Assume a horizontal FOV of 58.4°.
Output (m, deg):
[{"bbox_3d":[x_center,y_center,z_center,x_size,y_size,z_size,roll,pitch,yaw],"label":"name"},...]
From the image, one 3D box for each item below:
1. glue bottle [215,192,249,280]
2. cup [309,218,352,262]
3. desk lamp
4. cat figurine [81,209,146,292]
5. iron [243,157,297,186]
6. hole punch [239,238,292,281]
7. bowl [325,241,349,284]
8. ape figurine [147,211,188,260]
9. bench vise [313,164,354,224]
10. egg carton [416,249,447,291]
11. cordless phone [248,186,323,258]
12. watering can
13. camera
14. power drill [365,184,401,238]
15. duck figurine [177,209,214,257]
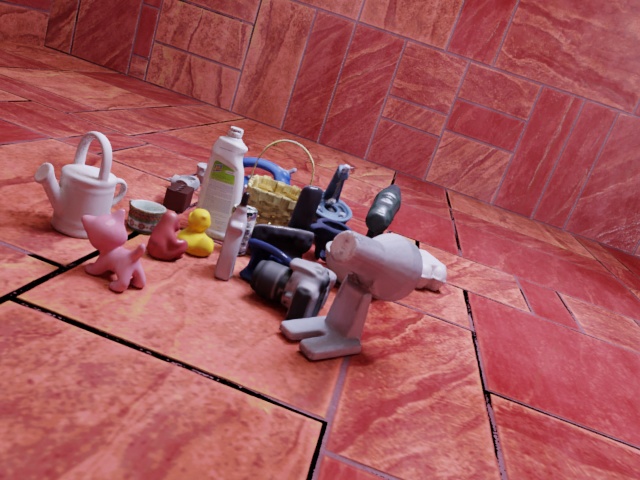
[{"bbox_3d":[-0.165,-0.012,1.111,0.037,0.173,0.078,16,17,-10],"label":"glue bottle"},{"bbox_3d":[0.013,0.005,1.382,0.118,0.095,0.091,4,22,-40],"label":"cup"},{"bbox_3d":[0.062,0.085,0.984,0.204,0.213,0.117,1,24,-45],"label":"desk lamp"},{"bbox_3d":[-0.341,0.008,0.956,0.127,0.118,0.067,26,18,22],"label":"cat figurine"},{"bbox_3d":[-0.194,-0.177,1.646,0.258,0.141,0.119,20,17,3],"label":"iron"},{"bbox_3d":[-0.094,0.045,1.151,0.108,0.091,0.101,26,18,22],"label":"hole punch"},{"bbox_3d":[0.081,0.068,1.295,0.167,0.075,0.167,17,17,-5],"label":"bowl"},{"bbox_3d":[-0.294,-0.012,1.111,0.077,0.092,0.076,31,21,34],"label":"ape figurine"},{"bbox_3d":[0.019,-0.115,1.546,0.122,0.220,0.206,9,20,-29],"label":"bench vise"},{"bbox_3d":[0.256,0.072,1.477,0.107,0.069,0.150,9,20,-30],"label":"egg carton"},{"bbox_3d":[-0.076,-0.045,1.287,0.148,0.185,0.094,8,20,-31],"label":"cordless phone"},{"bbox_3d":[-0.441,-0.108,1.077,0.100,0.194,0.173,22,17,11],"label":"watering can"},{"bbox_3d":[-0.051,0.077,1.081,0.136,0.101,0.143,23,17,12],"label":"camera"},{"bbox_3d":[0.142,-0.028,1.429,0.075,0.208,0.230,21,17,7],"label":"power drill"},{"bbox_3d":[-0.253,-0.021,1.194,0.078,0.086,0.104,7,20,-34],"label":"duck figurine"}]
